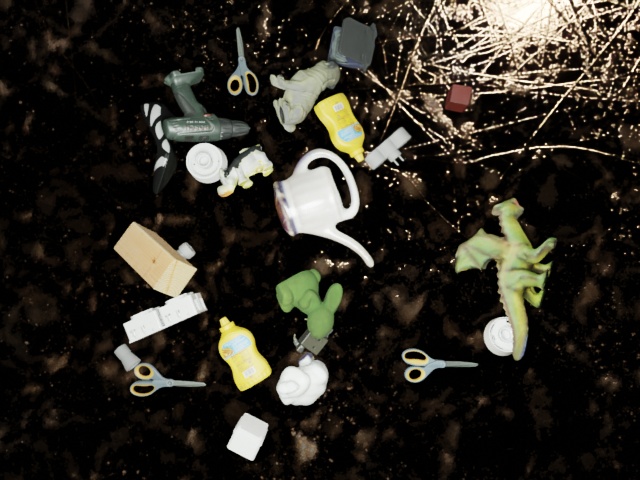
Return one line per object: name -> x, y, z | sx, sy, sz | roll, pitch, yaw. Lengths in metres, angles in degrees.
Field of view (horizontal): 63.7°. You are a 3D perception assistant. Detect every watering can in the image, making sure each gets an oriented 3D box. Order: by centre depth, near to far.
watering can -> 0.004, -0.069, 1.374 | 0.224, 0.103, 0.349 | -18, 84, 1

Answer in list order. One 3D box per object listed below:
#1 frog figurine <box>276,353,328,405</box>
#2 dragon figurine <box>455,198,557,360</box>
frog figurine -> -0.043, 0.367, 1.308 | 0.137, 0.159, 0.123 | -28, 88, -1
dragon figurine -> 0.478, 0.081, 1.364 | 0.244, 0.121, 0.413 | 18, 81, 24
